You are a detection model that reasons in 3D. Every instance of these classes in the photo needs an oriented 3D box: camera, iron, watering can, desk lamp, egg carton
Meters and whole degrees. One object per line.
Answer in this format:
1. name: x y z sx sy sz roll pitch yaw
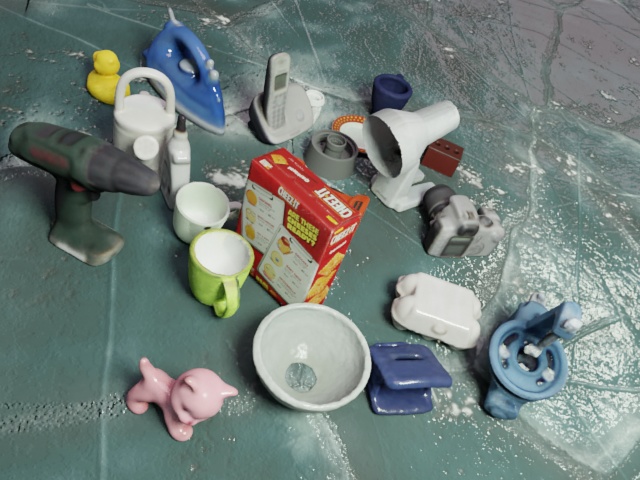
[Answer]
1. camera: 0.263 -0.046 1.092 0.143 0.101 0.136 1 49 -20
2. iron: -0.252 -0.341 1.145 0.119 0.141 0.257 -23 60 -35
3. watering can: -0.291 -0.195 0.958 0.101 0.194 0.172 -19 57 -33
4. desk lamp: 0.166 -0.163 1.084 0.204 0.213 0.117 -19 57 -33
5. egg carton: 0.190 0.117 0.934 0.150 0.069 0.107 19 45 -2

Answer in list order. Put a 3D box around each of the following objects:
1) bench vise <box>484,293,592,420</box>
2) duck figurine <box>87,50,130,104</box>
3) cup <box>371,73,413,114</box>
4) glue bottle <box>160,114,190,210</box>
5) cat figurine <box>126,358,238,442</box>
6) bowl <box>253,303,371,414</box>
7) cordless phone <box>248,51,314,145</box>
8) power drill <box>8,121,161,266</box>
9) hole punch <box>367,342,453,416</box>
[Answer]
1. bench vise: 0.315 0.137 0.855 0.121 0.219 0.207 15 45 -7
2. duck figurine: -0.409 -0.321 1.108 0.078 0.086 0.104 -23 60 -35
3. cup: 0.158 -0.325 1.316 0.091 0.095 0.118 25 45 4
4. glue bottle: -0.232 -0.133 0.936 0.037 0.173 0.078 -9 52 -27
5. cat figurine: -0.170 0.185 0.703 0.127 0.117 0.067 28 45 6
6. bowl: -0.017 0.174 0.800 0.167 0.074 0.167 11 46 -11
7. cordless phone: -0.065 -0.292 1.138 0.094 0.185 0.148 38 47 16
8. power drill: -0.328 -0.064 0.812 0.229 0.208 0.076 28 45 6
9. hole punch: 0.120 0.189 0.826 0.109 0.091 0.101 2 48 -18
